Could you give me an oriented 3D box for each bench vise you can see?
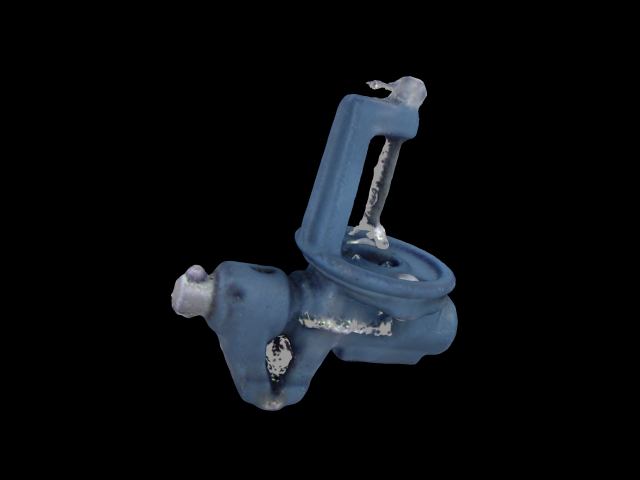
[{"bbox_3d":[0.011,0.005,0.391,0.208,0.220,0.121,-16,27,-34],"label":"bench vise"}]
